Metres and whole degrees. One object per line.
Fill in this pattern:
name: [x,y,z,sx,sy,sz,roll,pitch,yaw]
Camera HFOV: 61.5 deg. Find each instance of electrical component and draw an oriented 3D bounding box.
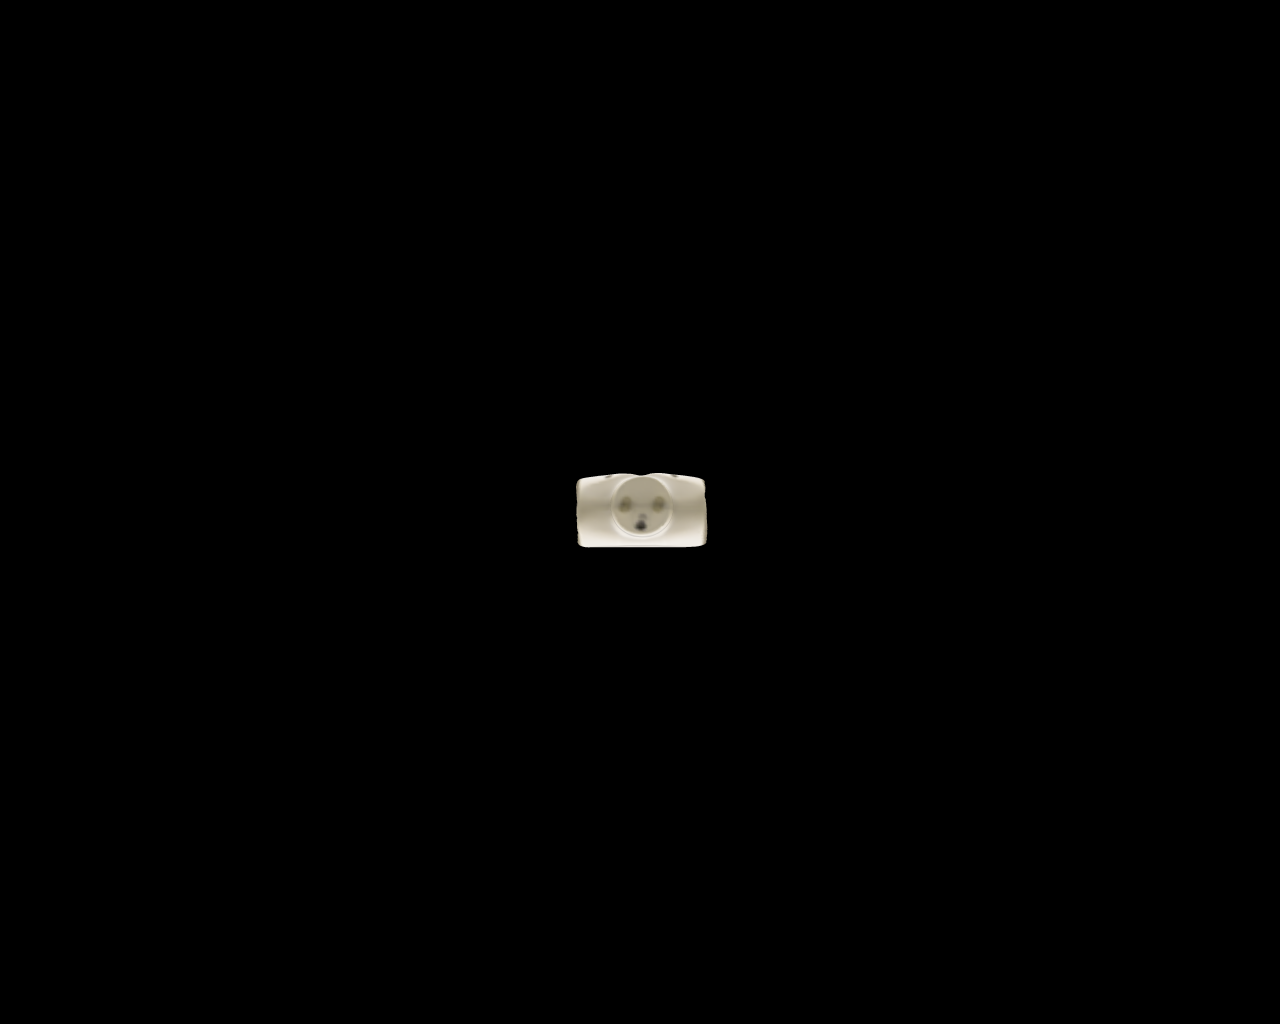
electrical component: [0.001,-0.003,0.650,0.077,0.043,0.079,0,-7,0]
